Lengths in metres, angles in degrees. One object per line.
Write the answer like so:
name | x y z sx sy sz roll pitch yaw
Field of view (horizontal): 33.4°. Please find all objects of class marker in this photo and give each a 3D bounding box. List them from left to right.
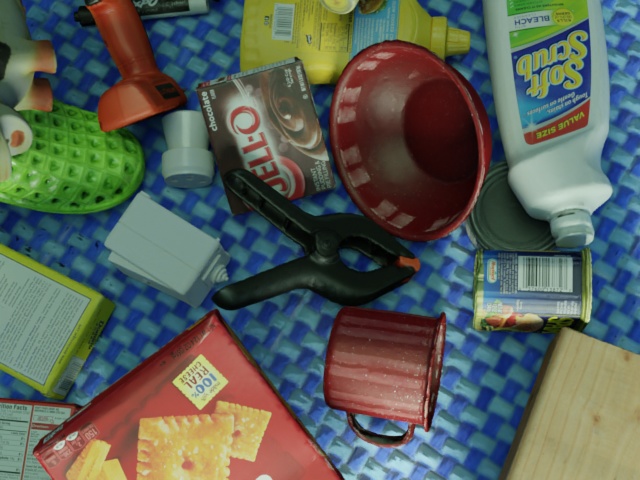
marker | -0.160 -0.206 0.953 0.121 0.020 0.020 -5 75 3

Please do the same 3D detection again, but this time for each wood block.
wood block | 0.180 0.180 0.787 0.090 0.091 0.206 21 78 10

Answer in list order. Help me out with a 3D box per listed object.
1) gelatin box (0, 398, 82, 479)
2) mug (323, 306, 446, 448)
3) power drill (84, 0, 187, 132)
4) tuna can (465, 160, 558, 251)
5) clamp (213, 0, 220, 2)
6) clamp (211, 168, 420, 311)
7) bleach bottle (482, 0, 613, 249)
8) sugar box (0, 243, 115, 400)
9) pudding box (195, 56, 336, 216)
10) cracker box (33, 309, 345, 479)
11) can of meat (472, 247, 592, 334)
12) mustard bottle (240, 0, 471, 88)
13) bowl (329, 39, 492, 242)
gelatin box | -0.232 0.173 0.855 0.073 0.030 0.089 4 75 7
mug | 0.050 0.107 0.826 0.081 0.093 0.117 8 112 12
power drill | -0.177 -0.184 0.861 0.057 0.184 0.187 -17 97 14
tuna can | 0.161 -0.021 0.870 0.086 0.034 0.086 -1 75 5
clamp | -0.058 -0.329 0.967 0.164 0.036 0.210 -20 73 -5
clamp | -0.006 0.001 0.853 0.171 0.039 0.120 4 70 -21
bleach bottle | 0.191 -0.112 0.851 0.102 0.068 0.251 -6 64 4
sugar box | -0.269 0.052 0.883 0.176 0.048 0.093 25 79 14
pudding box | -0.044 -0.085 0.878 0.090 0.039 0.113 -16 104 0
cracker box | -0.077 0.183 0.774 0.164 0.072 0.213 -37 92 -3
can of meat | 0.160 0.040 0.820 0.084 0.102 0.057 2 75 7
mustard bottle | 0.031 -0.173 0.908 0.191 0.058 0.096 4 77 6
bowl | 0.082 -0.082 0.854 0.055 0.162 0.162 -20 70 -41
